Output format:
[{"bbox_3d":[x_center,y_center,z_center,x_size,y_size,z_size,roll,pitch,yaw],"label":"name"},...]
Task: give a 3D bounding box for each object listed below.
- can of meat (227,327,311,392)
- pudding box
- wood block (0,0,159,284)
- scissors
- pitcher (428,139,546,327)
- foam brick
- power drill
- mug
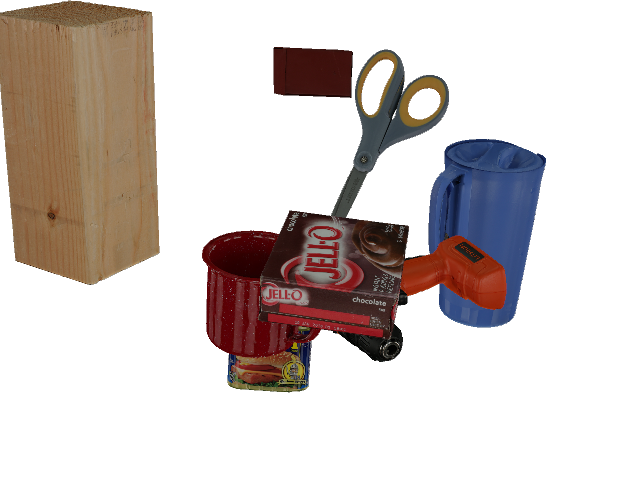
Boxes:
[{"bbox_3d":[-0.059,0.130,1.256,0.102,0.084,0.057,4,13,0],"label":"can of meat"},{"bbox_3d":[0.011,0.021,0.734,0.090,0.039,0.113,8,24,5],"label":"pudding box"},{"bbox_3d":[-0.195,-0.082,0.867,0.091,0.206,0.090,15,25,29],"label":"wood block"},{"bbox_3d":[0.061,-0.077,0.972,0.096,0.202,0.016,8,-11,11],"label":"scissors"},{"bbox_3d":[0.216,-0.006,1.447,0.149,0.243,0.145,4,24,3],"label":"pitcher"},{"bbox_3d":[-0.009,-0.184,1.167,0.078,0.051,0.053,0,11,-16],"label":"foam brick"},{"bbox_3d":[0.093,0.055,1.096,0.187,0.057,0.185,-11,27,-20],"label":"power drill"},{"bbox_3d":[-0.047,0.051,0.919,0.117,0.081,0.093,19,29,26],"label":"mug"}]
